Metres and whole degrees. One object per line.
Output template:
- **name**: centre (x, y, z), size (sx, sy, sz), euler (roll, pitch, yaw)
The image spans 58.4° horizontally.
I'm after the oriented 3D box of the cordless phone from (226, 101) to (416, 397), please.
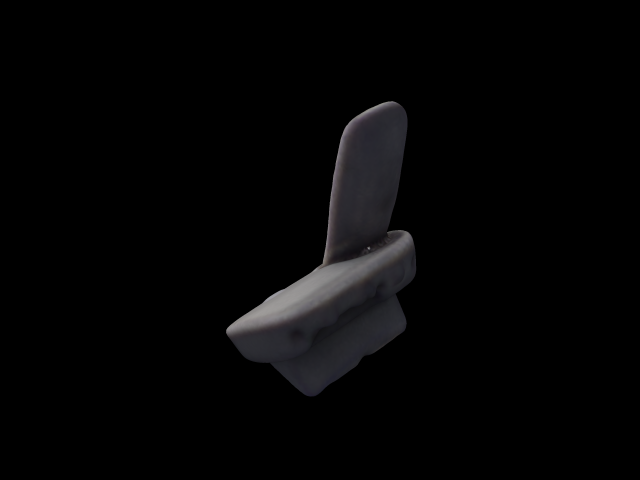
- **cordless phone**: centre (0.004, 0.001, 0.400), size (0.093, 0.185, 0.148), euler (29, 46, 33)
